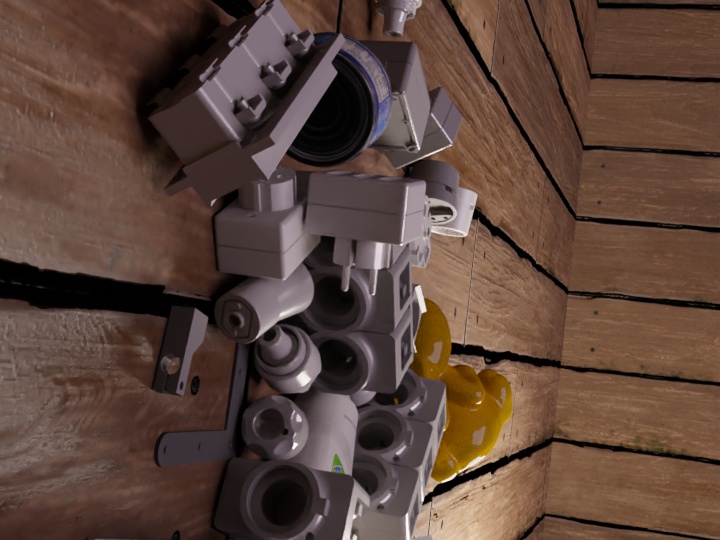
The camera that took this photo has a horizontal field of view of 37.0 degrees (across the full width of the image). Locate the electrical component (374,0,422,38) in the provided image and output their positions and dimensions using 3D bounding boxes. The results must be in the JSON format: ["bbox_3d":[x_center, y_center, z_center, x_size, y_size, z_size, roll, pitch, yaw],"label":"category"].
[{"bbox_3d":[0.033,-0.235,0.936,0.043,0.043,0.062,25,72,-72],"label":"electrical component"}]

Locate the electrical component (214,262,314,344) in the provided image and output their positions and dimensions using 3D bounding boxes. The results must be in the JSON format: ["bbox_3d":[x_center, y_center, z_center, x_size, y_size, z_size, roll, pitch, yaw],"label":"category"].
[{"bbox_3d":[-0.064,0.020,0.697,0.065,0.044,0.044,-39,133,-55],"label":"electrical component"}]

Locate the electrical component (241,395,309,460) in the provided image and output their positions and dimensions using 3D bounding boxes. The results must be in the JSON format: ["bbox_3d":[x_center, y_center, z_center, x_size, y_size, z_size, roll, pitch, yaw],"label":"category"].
[{"bbox_3d":[-0.057,0.112,0.752,0.062,0.043,0.043,63,36,-70],"label":"electrical component"}]

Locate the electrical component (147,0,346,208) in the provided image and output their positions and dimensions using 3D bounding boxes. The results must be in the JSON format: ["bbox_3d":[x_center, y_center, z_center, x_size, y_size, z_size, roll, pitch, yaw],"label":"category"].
[{"bbox_3d":[-0.065,-0.100,0.608,0.063,0.079,0.121,53,36,-22],"label":"electrical component"}]

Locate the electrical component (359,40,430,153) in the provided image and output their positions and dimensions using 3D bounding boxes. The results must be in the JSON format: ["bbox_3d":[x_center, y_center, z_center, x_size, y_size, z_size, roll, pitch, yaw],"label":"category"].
[{"bbox_3d":[0.021,-0.143,0.895,0.096,0.062,0.061,67,33,-58],"label":"electrical component"}]

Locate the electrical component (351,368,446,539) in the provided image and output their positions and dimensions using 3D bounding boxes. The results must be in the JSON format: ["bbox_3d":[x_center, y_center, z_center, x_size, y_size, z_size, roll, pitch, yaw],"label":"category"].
[{"bbox_3d":[0.014,0.156,0.915,0.150,0.089,0.061,-67,159,-46],"label":"electrical component"}]

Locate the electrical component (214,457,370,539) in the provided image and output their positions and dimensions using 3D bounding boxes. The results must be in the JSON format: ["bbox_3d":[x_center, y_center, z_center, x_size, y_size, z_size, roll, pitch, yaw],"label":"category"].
[{"bbox_3d":[-0.046,0.160,0.722,0.055,0.089,0.050,61,37,-62],"label":"electrical component"}]

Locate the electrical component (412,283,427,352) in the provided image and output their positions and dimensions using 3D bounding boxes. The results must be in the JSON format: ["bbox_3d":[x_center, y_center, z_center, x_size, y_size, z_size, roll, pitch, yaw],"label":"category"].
[{"bbox_3d":[0.021,0.040,0.951,0.042,0.064,0.081,71,29,-52],"label":"electrical component"}]

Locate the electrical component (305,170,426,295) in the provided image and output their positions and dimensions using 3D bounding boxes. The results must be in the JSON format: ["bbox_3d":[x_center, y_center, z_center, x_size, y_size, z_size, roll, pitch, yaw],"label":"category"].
[{"bbox_3d":[0.002,-0.022,0.695,0.047,0.066,0.076,-23,119,-71],"label":"electrical component"}]

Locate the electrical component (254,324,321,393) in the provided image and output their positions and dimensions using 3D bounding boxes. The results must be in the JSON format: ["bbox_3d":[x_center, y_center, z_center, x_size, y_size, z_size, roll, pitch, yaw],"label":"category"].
[{"bbox_3d":[-0.054,0.058,0.745,0.062,0.043,0.043,63,36,-58],"label":"electrical component"}]

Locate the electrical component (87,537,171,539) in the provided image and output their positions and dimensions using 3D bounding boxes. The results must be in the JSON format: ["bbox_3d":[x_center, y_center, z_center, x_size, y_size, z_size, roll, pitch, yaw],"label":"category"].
[{"bbox_3d":[-0.097,0.214,0.623,0.186,0.060,0.105,43,54,-69],"label":"electrical component"}]

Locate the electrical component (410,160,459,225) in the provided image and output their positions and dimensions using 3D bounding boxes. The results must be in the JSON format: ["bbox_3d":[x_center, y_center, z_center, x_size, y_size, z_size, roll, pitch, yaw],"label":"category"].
[{"bbox_3d":[0.075,-0.081,1.108,0.055,0.055,0.047,65,31,-60],"label":"electrical component"}]

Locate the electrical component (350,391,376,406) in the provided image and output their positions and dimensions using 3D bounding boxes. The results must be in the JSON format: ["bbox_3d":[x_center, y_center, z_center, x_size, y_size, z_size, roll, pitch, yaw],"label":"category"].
[{"bbox_3d":[-0.009,0.086,0.910,0.040,0.040,0.046,-67,150,-45],"label":"electrical component"}]

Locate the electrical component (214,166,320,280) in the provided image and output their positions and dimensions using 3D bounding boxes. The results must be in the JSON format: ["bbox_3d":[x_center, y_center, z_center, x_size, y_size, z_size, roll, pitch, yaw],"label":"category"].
[{"bbox_3d":[-0.059,-0.043,0.686,0.065,0.047,0.076,-52,145,-60],"label":"electrical component"}]

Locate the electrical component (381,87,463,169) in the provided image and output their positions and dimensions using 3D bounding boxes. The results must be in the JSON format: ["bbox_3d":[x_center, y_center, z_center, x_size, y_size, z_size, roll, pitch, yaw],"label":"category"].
[{"bbox_3d":[0.043,-0.143,0.976,0.076,0.066,0.047,51,38,-25],"label":"electrical component"}]

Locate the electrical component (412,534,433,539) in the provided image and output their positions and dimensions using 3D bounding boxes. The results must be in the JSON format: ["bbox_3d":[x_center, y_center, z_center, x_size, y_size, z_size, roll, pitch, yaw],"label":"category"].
[{"bbox_3d":[0.013,0.243,0.986,0.121,0.079,0.063,35,40,-71],"label":"electrical component"}]

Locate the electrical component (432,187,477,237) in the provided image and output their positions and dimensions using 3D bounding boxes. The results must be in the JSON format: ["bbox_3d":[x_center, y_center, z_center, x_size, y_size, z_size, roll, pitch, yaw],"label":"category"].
[{"bbox_3d":[0.099,-0.065,1.192,0.055,0.055,0.047,31,70,-72],"label":"electrical component"}]

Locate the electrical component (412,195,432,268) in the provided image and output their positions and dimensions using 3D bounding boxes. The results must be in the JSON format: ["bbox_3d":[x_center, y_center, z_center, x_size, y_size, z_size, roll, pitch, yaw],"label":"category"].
[{"bbox_3d":[0.029,-0.037,0.964,0.078,0.057,0.058,77,25,-47],"label":"electrical component"}]

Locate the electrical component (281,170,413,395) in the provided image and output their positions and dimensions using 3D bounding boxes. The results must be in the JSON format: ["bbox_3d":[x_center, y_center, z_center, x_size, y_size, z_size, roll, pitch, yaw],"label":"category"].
[{"bbox_3d":[-0.012,0.010,0.785,0.061,0.089,0.150,-54,145,-60],"label":"electrical component"}]
